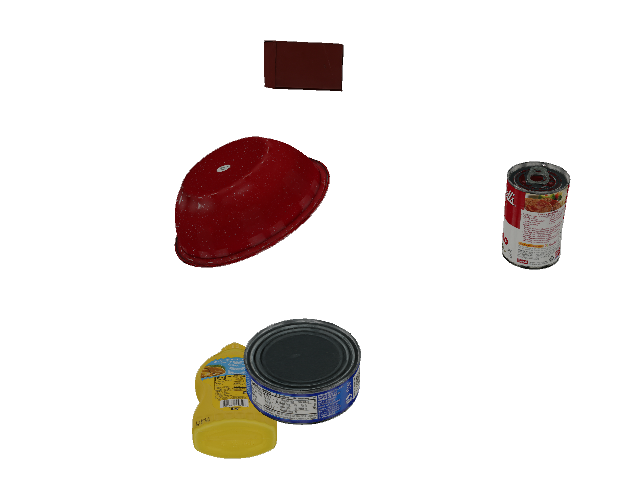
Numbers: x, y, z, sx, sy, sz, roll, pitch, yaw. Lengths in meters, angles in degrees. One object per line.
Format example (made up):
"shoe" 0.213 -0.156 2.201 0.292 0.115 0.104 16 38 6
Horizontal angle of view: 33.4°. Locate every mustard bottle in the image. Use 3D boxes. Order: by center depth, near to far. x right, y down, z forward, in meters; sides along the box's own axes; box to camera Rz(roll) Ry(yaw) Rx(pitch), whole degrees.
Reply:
"mustard bottle" -0.103 0.181 1.279 0.096 0.058 0.191 -3 28 -3

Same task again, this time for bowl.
"bowl" -0.076 -0.047 0.983 0.162 0.055 0.162 -22 30 13

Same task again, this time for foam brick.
"foam brick" -0.019 -0.189 1.157 0.078 0.051 0.053 0 11 -16

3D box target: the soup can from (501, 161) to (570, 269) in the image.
"soup can" 0.238 -0.028 1.186 0.068 0.102 0.068 -1 33 1

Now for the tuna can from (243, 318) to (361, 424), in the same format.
"tuna can" -0.013 0.096 0.784 0.086 0.034 0.086 -1 32 0
